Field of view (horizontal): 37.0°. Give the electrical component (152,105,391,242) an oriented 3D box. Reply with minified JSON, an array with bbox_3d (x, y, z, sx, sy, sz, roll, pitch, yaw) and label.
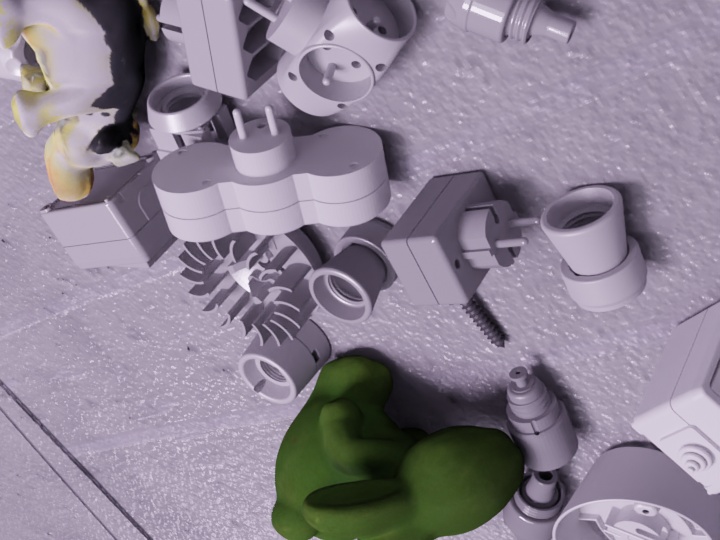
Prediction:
[{"bbox_3d":[-0.055,-0.064,0.630,0.138,0.052,0.073,-6,130,8],"label":"electrical component"}]

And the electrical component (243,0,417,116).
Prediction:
[{"bbox_3d":[-0.023,-0.128,0.570,0.079,0.044,0.077,28,144,-19],"label":"electrical component"}]

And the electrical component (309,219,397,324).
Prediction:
[{"bbox_3d":[0.000,0.000,0.680,0.045,0.055,0.045,21,139,20],"label":"electrical component"}]

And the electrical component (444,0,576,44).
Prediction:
[{"bbox_3d":[0.074,-0.125,0.517,0.061,0.035,0.035,25,140,12],"label":"electrical component"}]

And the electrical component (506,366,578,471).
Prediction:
[{"bbox_3d":[0.115,0.095,0.701,0.040,0.040,0.078,0,129,37],"label":"electrical component"}]

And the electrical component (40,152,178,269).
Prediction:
[{"bbox_3d":[-0.175,-0.038,0.771,0.096,0.061,0.061,-5,125,40],"label":"electrical component"}]

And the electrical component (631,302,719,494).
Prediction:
[{"bbox_3d":[0.194,0.068,0.568,0.062,0.096,0.061,41,141,-5],"label":"electrical component"}]

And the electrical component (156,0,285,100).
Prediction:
[{"bbox_3d":[-0.087,-0.143,0.610,0.077,0.047,0.065,20,138,24],"label":"electrical component"}]

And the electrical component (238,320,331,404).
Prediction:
[{"bbox_3d":[-0.057,0.065,0.796,0.055,0.047,0.055,21,139,20],"label":"electrical component"}]

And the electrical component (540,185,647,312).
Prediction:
[{"bbox_3d":[0.127,-0.011,0.581,0.045,0.045,0.055,-2,128,39],"label":"electrical component"}]

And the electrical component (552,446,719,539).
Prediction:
[{"bbox_3d":[0.183,0.164,0.698,0.099,0.064,0.099,21,139,20],"label":"electrical component"}]

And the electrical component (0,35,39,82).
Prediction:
[{"bbox_3d":[-0.239,-0.150,0.722,0.062,0.043,0.043,13,136,29],"label":"electrical component"}]

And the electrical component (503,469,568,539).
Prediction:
[{"bbox_3d":[0.125,0.161,0.756,0.043,0.043,0.062,23,138,17],"label":"electrical component"}]

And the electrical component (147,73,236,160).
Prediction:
[{"bbox_3d":[-0.105,-0.090,0.679,0.066,0.048,0.055,13,143,28],"label":"electrical component"}]

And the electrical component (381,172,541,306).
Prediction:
[{"bbox_3d":[0.065,-0.019,0.604,0.077,0.065,0.047,-5,126,40],"label":"electrical component"}]
